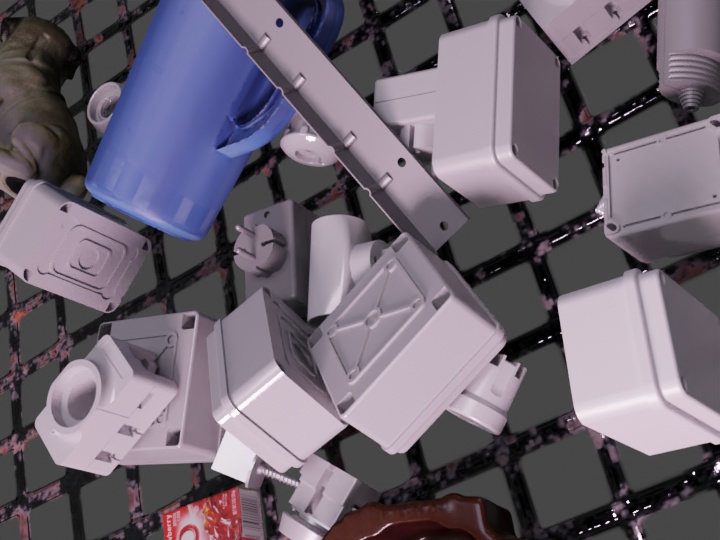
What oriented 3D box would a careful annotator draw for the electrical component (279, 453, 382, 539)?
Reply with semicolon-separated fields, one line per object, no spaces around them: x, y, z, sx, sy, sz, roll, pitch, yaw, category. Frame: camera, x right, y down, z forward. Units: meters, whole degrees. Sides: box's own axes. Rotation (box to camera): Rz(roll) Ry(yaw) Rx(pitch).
-0.023;0.162;0.728;0.066;0.048;0.055;23;77;38;electrical component

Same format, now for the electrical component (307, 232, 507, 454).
0.028;0.046;0.708;0.108;0.056;0.108;-48;27;9;electrical component

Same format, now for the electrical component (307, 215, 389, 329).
0.000;0.000;0.778;0.079;0.044;0.077;-12;65;30;electrical component

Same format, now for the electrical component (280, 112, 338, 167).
-0.034;-0.116;0.849;0.048;0.048;0.062;-2;64;34;electrical component

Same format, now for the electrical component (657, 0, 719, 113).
0.213;-0.139;0.689;0.043;0.043;0.081;-6;68;33;electrical component

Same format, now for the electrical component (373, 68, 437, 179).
0.048;-0.100;0.784;0.066;0.047;0.076;-5;73;33;electrical component

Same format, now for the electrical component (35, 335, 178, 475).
-0.189;0.098;0.785;0.089;0.056;0.050;-50;52;8;electrical component

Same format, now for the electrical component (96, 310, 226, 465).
-0.155;0.093;0.839;0.109;0.056;0.108;-8;67;32;electrical component

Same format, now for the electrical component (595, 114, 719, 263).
0.192;-0.044;0.658;0.096;0.061;0.061;-15;62;37;electrical component

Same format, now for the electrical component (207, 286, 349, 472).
-0.060;0.075;0.746;0.057;0.078;0.113;-40;28;12;electrical component

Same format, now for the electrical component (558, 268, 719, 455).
0.164;0.053;0.600;0.057;0.113;0.078;-20;61;30;electrical component

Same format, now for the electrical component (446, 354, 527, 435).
0.082;0.077;0.694;0.040;0.040;0.046;21;79;38;electrical component

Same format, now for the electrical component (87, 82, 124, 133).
-0.212;-0.139;0.973;0.048;0.055;0.066;-37;55;17;electrical component

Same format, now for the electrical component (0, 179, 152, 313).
-0.245;-0.020;0.910;0.057;0.113;0.078;30;90;36;electrical component

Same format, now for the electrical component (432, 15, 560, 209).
0.095;-0.107;0.735;0.057;0.078;0.113;-10;66;35;electrical component

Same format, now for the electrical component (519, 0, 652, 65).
0.184;-0.249;0.743;0.186;0.060;0.105;-39;54;16;electrical component

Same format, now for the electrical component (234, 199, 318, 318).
-0.069;-0.011;0.810;0.047;0.076;0.083;-18;62;28;electrical component
